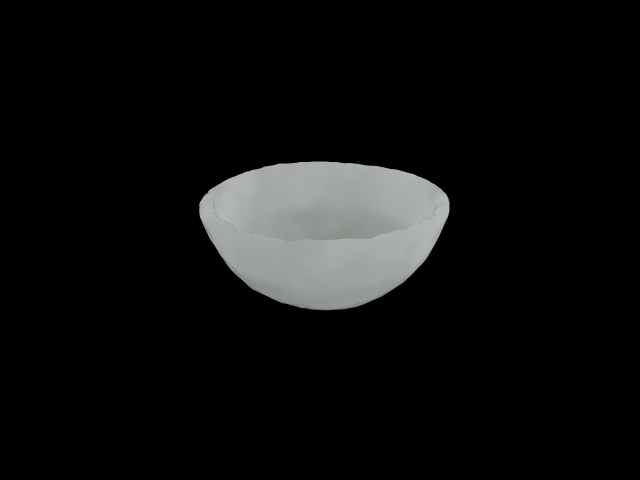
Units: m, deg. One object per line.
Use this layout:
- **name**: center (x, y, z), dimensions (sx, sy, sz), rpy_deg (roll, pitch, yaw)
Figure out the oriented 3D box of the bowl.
- **bowl**: center (0.004, 0.001, 0.400), dimensions (0.167, 0.075, 0.167), rpy_deg (0, 24, 0)
